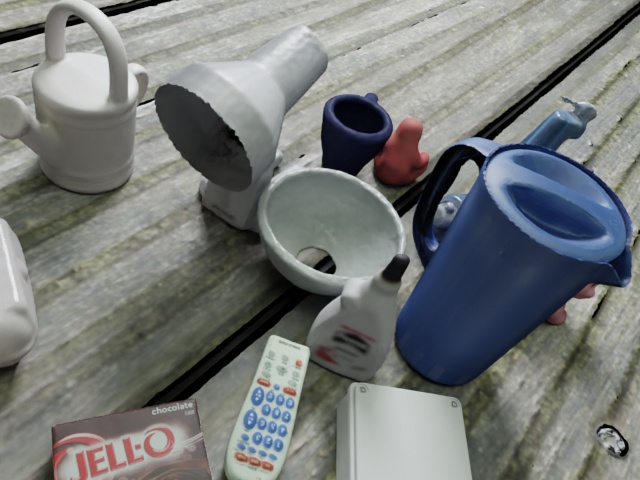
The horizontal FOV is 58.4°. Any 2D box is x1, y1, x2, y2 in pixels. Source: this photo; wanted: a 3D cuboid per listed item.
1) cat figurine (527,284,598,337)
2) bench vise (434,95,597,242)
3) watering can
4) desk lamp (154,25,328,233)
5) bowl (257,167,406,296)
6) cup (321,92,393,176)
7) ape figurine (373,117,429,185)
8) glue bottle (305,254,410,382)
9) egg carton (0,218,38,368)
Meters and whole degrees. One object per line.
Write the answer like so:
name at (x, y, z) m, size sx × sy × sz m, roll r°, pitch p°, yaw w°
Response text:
cat figurine at (0.280, 0.047, 0.670) m, size 0.128 × 0.117 × 0.067 m, roll -14°, pitch 57°, yaw -30°
bench vise at (0.226, -0.057, 0.669) m, size 0.121 × 0.219 × 0.208 m, roll 40°, pitch 48°, yaw 16°
watering can at (-0.240, -0.143, 0.580) m, size 0.101 × 0.194 × 0.173 m, roll 18°, pitch 46°, yaw -5°
desk lamp at (-0.072, -0.111, 0.605) m, size 0.118 × 0.213 × 0.204 m, roll 35°, pitch 47°, yaw 11°
bowl at (0.006, 0.002, 0.632) m, size 0.168 × 0.074 × 0.167 m, roll 11°, pitch 48°, yaw -12°
cup at (0.042, -0.135, 0.752) m, size 0.091 × 0.095 × 0.118 m, roll 25°, pitch 46°, yaw 1°
ape figurine at (0.113, -0.124, 0.773) m, size 0.077 × 0.092 × 0.076 m, roll 37°, pitch 48°, yaw 13°
glue bottle at (0.042, 0.067, 0.521) m, size 0.078 × 0.173 × 0.037 m, roll 21°, pitch 46°, yaw -2°
egg carton at (-0.300, 0.045, 0.478) m, size 0.107 × 0.069 × 0.150 m, roll -13°, pitch 56°, yaw -30°
